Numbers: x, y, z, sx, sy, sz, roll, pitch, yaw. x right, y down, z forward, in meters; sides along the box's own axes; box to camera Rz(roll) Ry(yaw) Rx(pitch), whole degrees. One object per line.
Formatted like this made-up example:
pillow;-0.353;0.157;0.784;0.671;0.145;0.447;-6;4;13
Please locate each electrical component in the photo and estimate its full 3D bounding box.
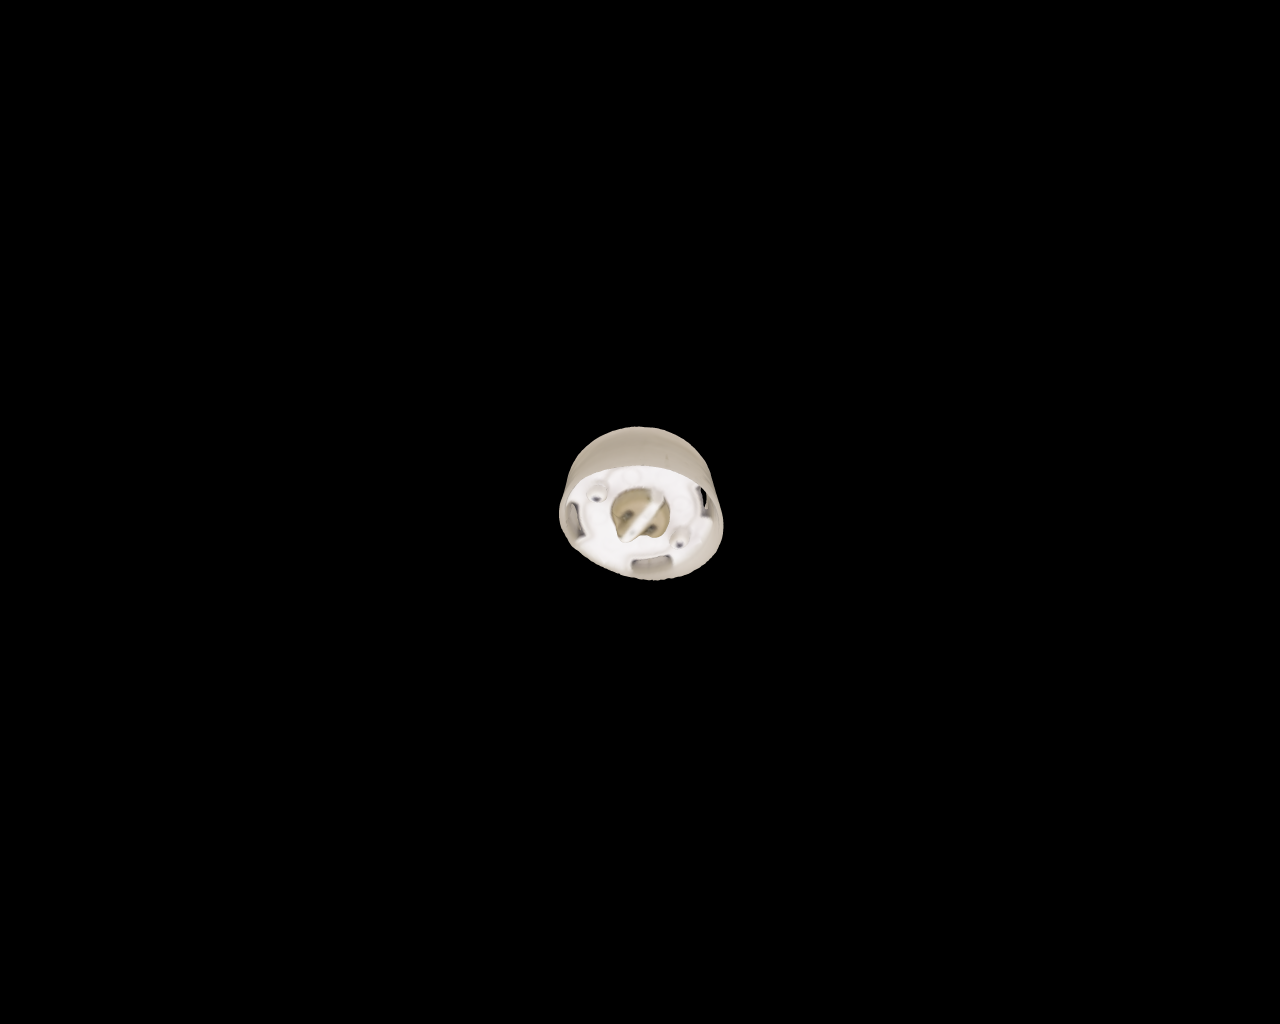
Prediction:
electrical component;0.001;-0.003;0.650;0.099;0.099;0.064;0;34;0
